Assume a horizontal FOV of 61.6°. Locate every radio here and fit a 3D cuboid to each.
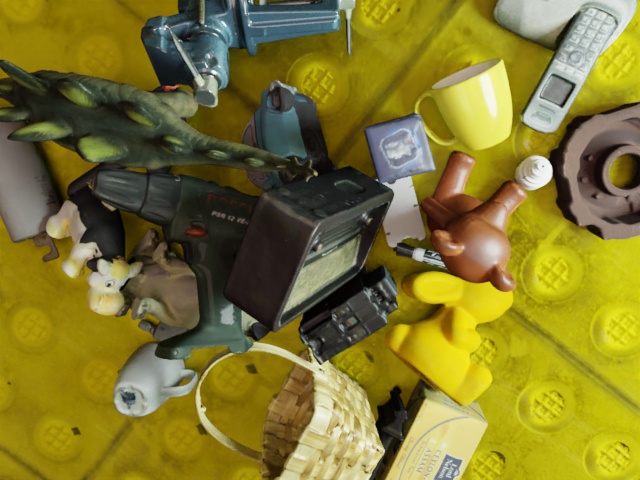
[{"bbox_3d":[-0.001,-0.002,0.604,0.073,0.229,0.131,30,115,17],"label":"radio"}]

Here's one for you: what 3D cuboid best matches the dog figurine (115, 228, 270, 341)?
[{"bbox_3d":[-0.169,0.077,0.742,0.190,0.173,0.121,26,90,-34],"label":"dog figurine"}]

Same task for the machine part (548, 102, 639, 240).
[{"bbox_3d":[0.384,-0.088,0.684,0.179,0.056,0.179,0,102,2],"label":"machine part"}]

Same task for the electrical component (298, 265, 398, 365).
[{"bbox_3d":[0.040,0.089,0.709,0.134,0.115,0.058,-35,101,9],"label":"electrical component"}]

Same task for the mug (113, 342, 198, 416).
[{"bbox_3d":[-0.234,0.203,0.753,0.110,0.107,0.080,11,103,3],"label":"mug"}]

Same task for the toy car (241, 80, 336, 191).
[{"bbox_3d":[-0.050,-0.112,0.685,0.103,0.109,0.161,-17,91,25],"label":"toy car"}]

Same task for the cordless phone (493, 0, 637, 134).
[{"bbox_3d":[0.268,-0.235,0.651,0.147,0.089,0.184,23,106,-1],"label":"cordless phone"}]

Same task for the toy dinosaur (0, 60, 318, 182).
[{"bbox_3d":[-0.221,-0.127,0.602,0.472,0.198,0.105,11,103,7],"label":"toy dinosaur"}]

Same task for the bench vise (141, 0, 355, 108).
[{"bbox_3d":[-0.077,-0.253,0.621,0.241,0.224,0.128,-5,141,0],"label":"bench vise"}]

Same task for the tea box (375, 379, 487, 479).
[{"bbox_3d":[0.154,0.299,0.767,0.098,0.068,0.169,21,101,0],"label":"tea box"}]

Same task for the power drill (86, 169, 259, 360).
[{"bbox_3d":[-0.149,0.030,0.621,0.232,0.086,0.207,3,81,-30],"label":"power drill"}]

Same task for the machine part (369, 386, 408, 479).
[{"bbox_3d":[0.087,0.283,0.761,0.039,0.084,0.138,20,102,-9],"label":"machine part"}]

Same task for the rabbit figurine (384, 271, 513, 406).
[{"bbox_3d":[0.176,0.107,0.721,0.162,0.122,0.173,44,86,4],"label":"rabbit figurine"}]

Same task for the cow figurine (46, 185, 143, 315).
[{"bbox_3d":[-0.274,0.008,0.678,0.098,0.068,0.167,-45,64,19],"label":"cow figurine"}]

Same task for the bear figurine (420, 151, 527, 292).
[{"bbox_3d":[0.186,-0.026,0.637,0.120,0.196,0.132,31,100,0],"label":"bear figurine"}]

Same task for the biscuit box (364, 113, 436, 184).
[{"bbox_3d":[0.087,-0.108,0.623,0.059,0.203,0.062,-15,99,8],"label":"biscuit box"}]

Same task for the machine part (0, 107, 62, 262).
[{"bbox_3d":[-0.408,-0.086,0.722,0.079,0.079,0.243,-18,98,7],"label":"machine part"}]

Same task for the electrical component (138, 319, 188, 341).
[{"bbox_3d":[-0.212,0.125,0.779,0.094,0.021,0.063,26,102,-3],"label":"electrical component"}]
